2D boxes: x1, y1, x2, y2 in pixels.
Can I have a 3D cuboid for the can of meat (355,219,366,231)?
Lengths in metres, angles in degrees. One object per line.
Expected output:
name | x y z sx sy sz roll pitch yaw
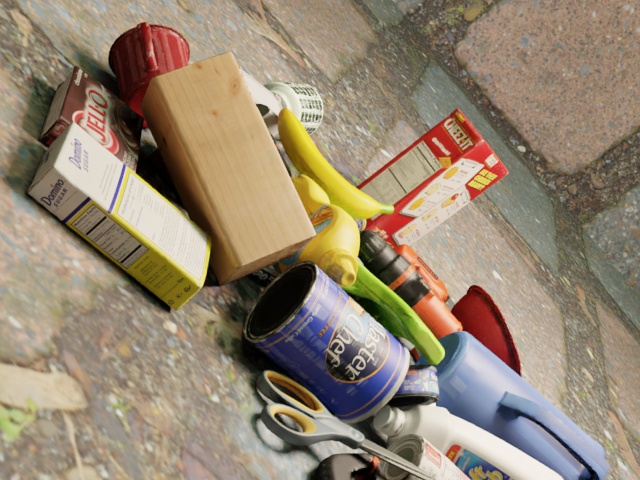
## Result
can of meat | 0.005 -0.032 1.384 0.102 0.058 0.083 50 22 -3

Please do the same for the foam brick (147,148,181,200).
foam brick | -0.137 -0.078 1.159 0.078 0.051 0.053 50 20 -1

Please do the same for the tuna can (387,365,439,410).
tuna can | 0.085 0.160 1.151 0.086 0.086 0.034 23 56 -53

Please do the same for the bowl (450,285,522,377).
bowl | 0.215 0.146 1.466 0.162 0.055 0.162 161 -90 -79

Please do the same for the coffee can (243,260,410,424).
coffee can | 0.007 0.103 1.077 0.140 0.103 0.103 43 21 -21

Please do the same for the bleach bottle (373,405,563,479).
bleach bottle | 0.157 0.253 1.178 0.250 0.103 0.068 32 23 -24

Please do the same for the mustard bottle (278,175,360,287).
mustard bottle | -0.007 0.002 1.160 0.058 0.096 0.192 42 3 -33

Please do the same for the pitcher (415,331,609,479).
pitcher | 0.227 0.224 1.293 0.242 0.149 0.145 43 21 -11

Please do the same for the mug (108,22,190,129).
mug | -0.183 -0.185 1.172 0.117 0.093 0.081 91 -15 -52

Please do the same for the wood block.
wood block | -0.096 -0.070 1.080 0.206 0.090 0.091 65 -21 6

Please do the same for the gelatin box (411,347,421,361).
gelatin box | 0.167 0.176 1.407 0.089 0.030 0.073 27 30 -48

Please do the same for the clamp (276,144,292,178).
clamp | -0.065 -0.076 1.329 0.120 0.039 0.171 48 23 -7

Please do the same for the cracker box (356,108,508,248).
cracker box | 0.144 -0.074 1.492 0.072 0.214 0.164 56 11 22

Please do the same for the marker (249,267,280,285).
marker | -0.073 0.029 1.158 0.121 0.020 0.020 33 26 -40

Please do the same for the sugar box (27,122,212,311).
sugar box | -0.179 -0.021 0.979 0.176 0.048 0.093 39 23 -21

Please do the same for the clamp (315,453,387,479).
clamp | 0.036 0.255 0.961 0.164 0.036 0.209 45 17 6

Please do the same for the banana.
banana | 0.004 -0.088 1.346 0.198 0.037 0.069 45 29 8

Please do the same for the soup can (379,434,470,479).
soup can | 0.114 0.255 1.095 0.102 0.069 0.068 43 21 -19

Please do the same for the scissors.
scissors | 0.021 0.193 1.007 0.202 0.016 0.096 35 22 1

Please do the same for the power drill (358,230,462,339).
power drill | 0.114 0.054 1.420 0.184 0.057 0.187 50 9 -1

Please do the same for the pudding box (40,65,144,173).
pudding box | -0.222 -0.110 1.048 0.090 0.039 0.113 39 22 -27
